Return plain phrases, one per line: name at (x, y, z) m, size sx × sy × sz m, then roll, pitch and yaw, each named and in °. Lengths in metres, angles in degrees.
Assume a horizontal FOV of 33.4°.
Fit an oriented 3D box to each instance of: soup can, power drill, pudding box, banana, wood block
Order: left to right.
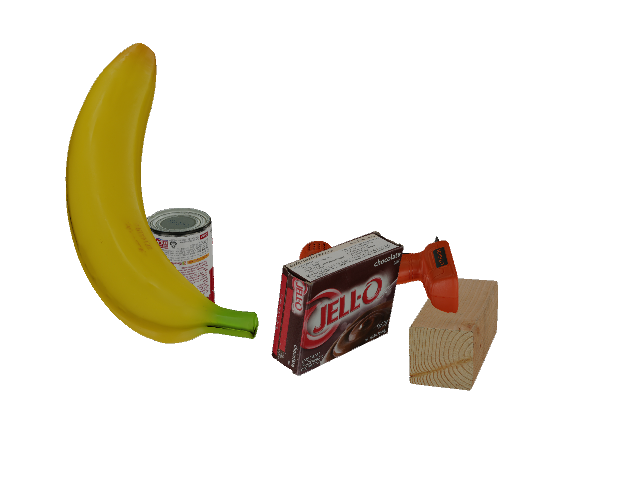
banana at (-0.093, -0.020, 0.533) m, size 0.069 × 0.198 × 0.037 m, roll -13°, pitch -33°, yaw -17°
soup can at (-0.141, 0.026, 1.071) m, size 0.068 × 0.102 × 0.068 m, roll 0°, pitch 23°, yaw 0°
pudding box at (0.014, 0.050, 0.885) m, size 0.039 × 0.090 × 0.113 m, roll 31°, pitch 37°, yaw 33°
power drill at (0.063, 0.052, 1.236) m, size 0.187 × 0.057 × 0.184 m, roll -2°, pitch 28°, yaw 1°
wood block at (0.197, 0.131, 1.555) m, size 0.091 × 0.090 × 0.205 m, roll 4°, pitch 19°, yaw 18°
